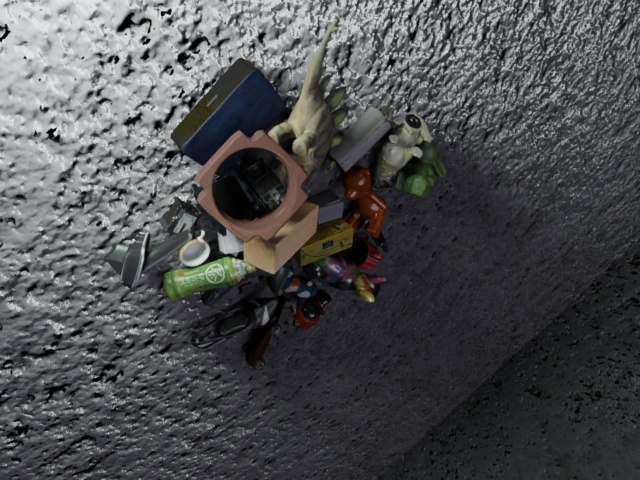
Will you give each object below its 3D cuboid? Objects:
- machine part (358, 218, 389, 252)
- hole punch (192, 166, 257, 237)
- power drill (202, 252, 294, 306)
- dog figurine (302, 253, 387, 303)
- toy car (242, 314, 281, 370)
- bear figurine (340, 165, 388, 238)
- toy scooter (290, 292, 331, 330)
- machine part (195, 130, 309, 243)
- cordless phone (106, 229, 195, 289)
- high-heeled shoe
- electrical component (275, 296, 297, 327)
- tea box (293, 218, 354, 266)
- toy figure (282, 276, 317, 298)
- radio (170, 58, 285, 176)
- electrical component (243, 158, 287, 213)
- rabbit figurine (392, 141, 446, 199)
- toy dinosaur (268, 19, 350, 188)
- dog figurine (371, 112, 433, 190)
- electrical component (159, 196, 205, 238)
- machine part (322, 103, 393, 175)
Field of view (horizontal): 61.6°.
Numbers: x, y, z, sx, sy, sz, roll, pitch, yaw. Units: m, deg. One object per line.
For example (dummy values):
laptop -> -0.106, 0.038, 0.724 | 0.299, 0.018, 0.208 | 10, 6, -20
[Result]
machine part -> 0.161, -0.022, 1.627 | 0.039, 0.084, 0.138 | -29, 134, 21
hole punch -> -0.214, -0.097, 1.235 | 0.116, 0.092, 0.142 | -23, 114, 14
power drill -> -0.187, 0.094, 1.442 | 0.207, 0.086, 0.232 | 20, 107, -38
dog figurine -> 0.075, 0.098, 1.532 | 0.108, 0.219, 0.191 | -59, 143, -15
toy car -> -0.171, 0.293, 1.605 | 0.053, 0.089, 0.202 | 6, 118, -39
bear figurine -> 0.107, -0.112, 1.454 | 0.132, 0.120, 0.195 | -61, 144, -13
toy scooter -> -0.042, 0.231, 1.648 | 0.135, 0.075, 0.184 | -44, 173, 23
machine part -> -0.142, -0.113, 1.126 | 0.201, 0.087, 0.201 | 42, 92, -22
cordless phone -> -0.356, 0.015, 1.169 | 0.184, 0.147, 0.088 | -31, 110, -1
high-heeled shoe -> -0.238, 0.221, 1.473 | 0.249, 0.086, 0.145 | -36, 161, 18
electrical component -> -0.105, 0.210, 1.591 | 0.045, 0.078, 0.102 | 7, 117, -25
tea box -> -0.003, -0.004, 1.483 | 0.170, 0.098, 0.068 | -23, 135, -25
toy figure -> -0.070, 0.132, 1.573 | 0.154, 0.058, 0.064 | 22, 107, -47
radio -> -0.191, -0.255, 1.143 | 0.229, 0.073, 0.131 | -46, 140, 5
electrical component -> -0.128, -0.125, 1.256 | 0.058, 0.134, 0.115 | -34, 95, -7
rabbit figurine -> 0.301, -0.208, 1.550 | 0.159, 0.121, 0.170 | 10, 101, -47
toy dinosaur -> -0.021, -0.260, 1.206 | 0.198, 0.105, 0.470 | -50, 166, -28
dog figurine -> 0.207, -0.244, 1.477 | 0.172, 0.121, 0.190 | -54, -178, -33
electrical component -> -0.326, -0.033, 1.237 | 0.074, 0.048, 0.119 | 17, 112, -45
machine part -> 0.097, -0.255, 1.370 | 0.243, 0.079, 0.079 | -46, 139, 1
